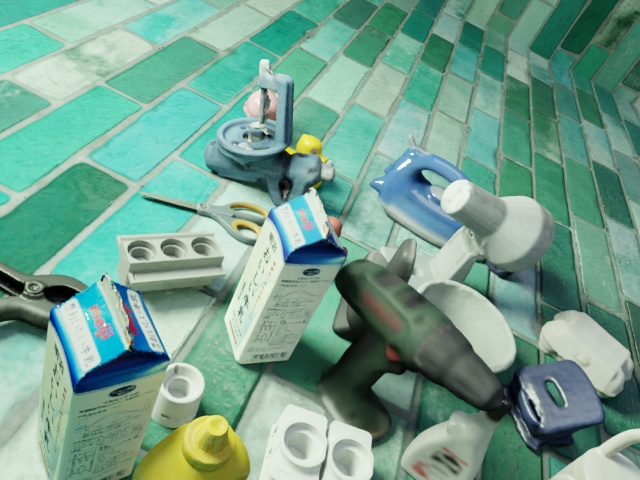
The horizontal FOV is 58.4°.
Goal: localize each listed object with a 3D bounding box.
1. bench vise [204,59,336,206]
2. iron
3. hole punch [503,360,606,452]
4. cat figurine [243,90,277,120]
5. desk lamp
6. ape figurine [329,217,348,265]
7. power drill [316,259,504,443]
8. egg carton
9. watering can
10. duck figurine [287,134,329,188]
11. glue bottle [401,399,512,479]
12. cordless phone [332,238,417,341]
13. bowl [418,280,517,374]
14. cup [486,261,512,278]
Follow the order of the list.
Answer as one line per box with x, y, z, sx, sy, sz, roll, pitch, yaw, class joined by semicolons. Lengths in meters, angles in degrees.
-0.065;-0.173;0.926;0.208;0.219;0.121;12;40;-20;bench vise
0.230;-0.079;1.064;0.258;0.141;0.119;34;38;8;iron
0.329;0.230;0.812;0.101;0.091;0.108;9;42;-23;hole punch
-0.101;-0.247;1.072;0.067;0.117;0.128;31;38;5;cat figurine
0.231;0.006;0.909;0.204;0.213;0.118;12;40;-20;desk lamp
0.008;0.003;0.874;0.077;0.092;0.076;40;39;15;ape figurine
0.082;0.144;0.664;0.076;0.208;0.229;-12;53;-40;power drill
0.439;0.187;0.947;0.107;0.069;0.150;-22;59;-45;egg carton
0.331;0.294;0.656;0.173;0.194;0.100;-11;52;-39;watering can
-0.031;-0.151;1.032;0.104;0.086;0.078;35;38;9;duck figurine
0.161;0.227;0.646;0.078;0.173;0.037;32;38;5;glue bottle
0.098;0.054;0.795;0.094;0.185;0.147;22;38;-7;cordless phone
0.197;0.143;0.845;0.168;0.074;0.167;17;39;-14;bowl
0.340;0.024;1.052;0.118;0.095;0.091;-2;47;-33;cup
